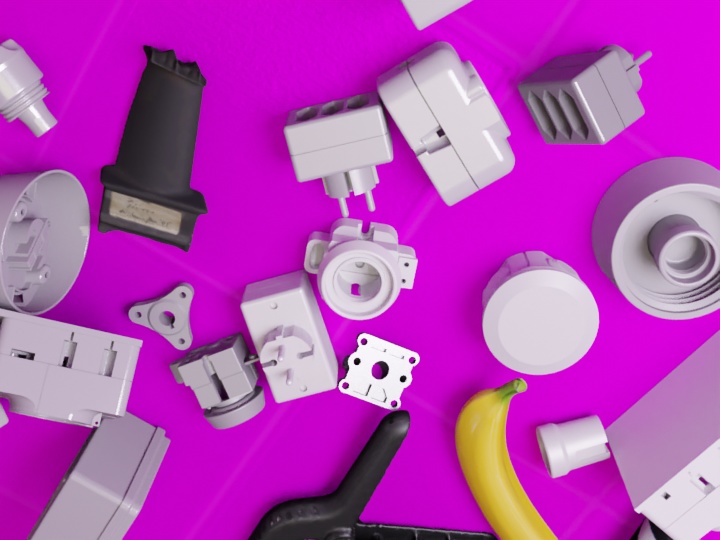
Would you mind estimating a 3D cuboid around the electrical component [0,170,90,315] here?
[{"bbox_3d":[-0.230,-0.019,0.729,0.064,0.099,0.099,1,112,7],"label":"electrical component"}]

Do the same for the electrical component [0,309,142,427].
[{"bbox_3d":[-0.253,0.061,0.730,0.186,0.105,0.060,14,77,-16],"label":"electrical component"}]

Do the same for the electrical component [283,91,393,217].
[{"bbox_3d":[-0.009,-0.073,0.728,0.066,0.047,0.076,-12,111,6],"label":"electrical component"}]

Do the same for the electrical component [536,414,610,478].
[{"bbox_3d":[0.161,0.132,0.813,0.046,0.040,0.040,-16,111,1],"label":"electrical component"}]

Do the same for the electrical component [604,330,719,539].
[{"bbox_3d":[0.272,0.099,0.762,0.060,0.105,0.186,40,107,-14],"label":"electrical component"}]

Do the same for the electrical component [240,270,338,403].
[{"bbox_3d":[-0.051,0.055,0.765,0.047,0.075,0.083,-15,111,7],"label":"electrical component"}]

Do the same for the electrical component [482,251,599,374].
[{"bbox_3d":[0.126,0.029,0.765,0.080,0.051,0.080,0,112,1],"label":"electrical component"}]

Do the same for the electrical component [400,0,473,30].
[{"bbox_3d":[0.032,-0.210,0.639,0.056,0.108,0.108,-27,109,14],"label":"electrical component"}]

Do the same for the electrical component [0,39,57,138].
[{"bbox_3d":[-0.228,-0.118,0.716,0.043,0.043,0.062,-32,109,13],"label":"electrical component"}]

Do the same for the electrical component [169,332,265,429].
[{"bbox_3d":[-0.100,0.083,0.794,0.066,0.048,0.055,-21,103,9],"label":"electrical component"}]

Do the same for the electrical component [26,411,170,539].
[{"bbox_3d":[-0.199,0.173,0.798,0.056,0.108,0.108,31,109,-8],"label":"electrical component"}]

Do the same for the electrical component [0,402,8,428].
[{"bbox_3d":[-0.322,0.111,0.799,0.076,0.083,0.047,2,119,42],"label":"electrical component"}]

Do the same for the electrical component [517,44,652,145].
[{"bbox_3d":[0.157,-0.121,0.701,0.077,0.066,0.047,-36,109,-16],"label":"electrical component"}]

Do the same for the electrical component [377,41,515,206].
[{"bbox_3d":[0.060,-0.099,0.713,0.059,0.053,0.095,-29,109,12],"label":"electrical component"}]

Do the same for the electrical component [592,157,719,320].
[{"bbox_3d":[0.219,-0.018,0.739,0.108,0.060,0.108,0,112,1],"label":"electrical component"}]

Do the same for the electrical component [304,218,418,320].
[{"bbox_3d":[0.000,0.000,0.752,0.078,0.057,0.058,9,112,-3],"label":"electrical component"}]
